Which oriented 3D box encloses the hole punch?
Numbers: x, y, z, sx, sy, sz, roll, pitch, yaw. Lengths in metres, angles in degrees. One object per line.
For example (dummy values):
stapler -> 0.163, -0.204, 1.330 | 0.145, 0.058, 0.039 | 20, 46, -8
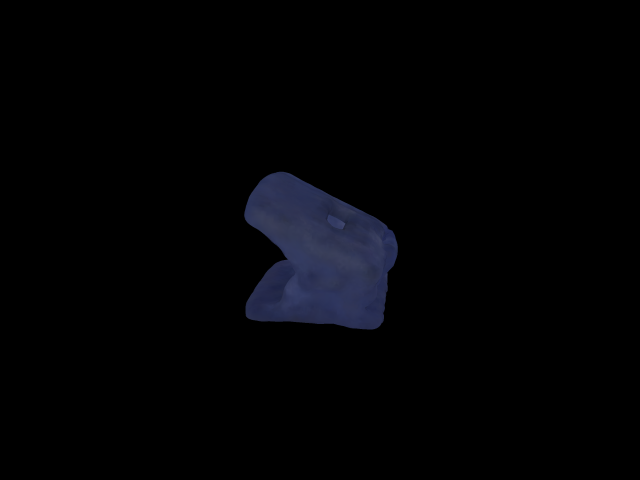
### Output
hole punch -> 0.004, 0.001, 0.400 | 0.101, 0.091, 0.109 | 3, 19, 7
